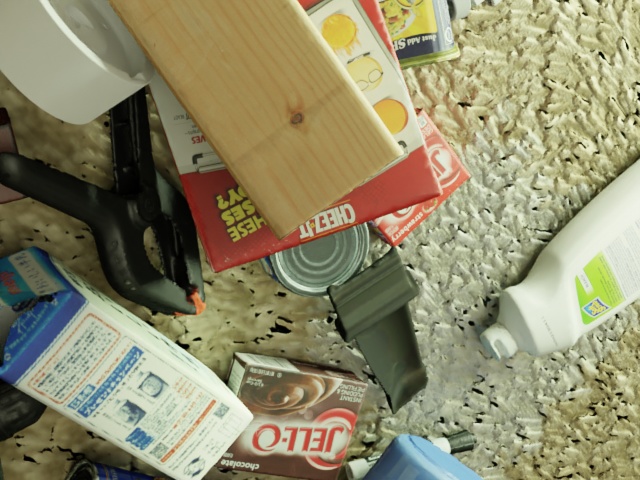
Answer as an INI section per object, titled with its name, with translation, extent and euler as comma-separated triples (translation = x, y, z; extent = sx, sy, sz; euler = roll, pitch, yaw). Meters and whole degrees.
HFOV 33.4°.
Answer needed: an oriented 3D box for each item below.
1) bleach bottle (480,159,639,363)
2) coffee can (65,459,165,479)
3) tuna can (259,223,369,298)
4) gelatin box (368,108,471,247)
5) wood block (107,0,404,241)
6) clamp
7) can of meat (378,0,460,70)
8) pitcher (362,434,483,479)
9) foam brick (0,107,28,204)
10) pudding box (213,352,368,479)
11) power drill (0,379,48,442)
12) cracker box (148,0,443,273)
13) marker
[bleach bottle]
translation = 0.241, 0.014, 0.920
extent = 0.250, 0.068, 0.102
euler = -36, 112, -7
[coffee can]
translation = -0.126, 0.232, 0.809
extent = 0.140, 0.103, 0.103
euler = 20, 95, -24
[tuna can]
translation = -0.005, 0.001, 0.834
extent = 0.086, 0.034, 0.086
euler = -5, 105, -20
[gelatin box]
translation = 0.066, -0.051, 0.851
extent = 0.089, 0.030, 0.073
euler = -42, 114, -7
[wood block]
translation = -0.046, -0.110, 0.645
extent = 0.091, 0.090, 0.206
euler = -35, 92, 4
[clamp]
translation = -0.139, -0.021, 0.741
extent = 0.164, 0.036, 0.210
euler = -53, 132, -47
[can of meat]
translation = 0.045, -0.168, 0.785
extent = 0.102, 0.057, 0.084
euler = -10, 106, 9
[pitcher]
translation = 0.039, 0.282, 0.854
extent = 0.144, 0.149, 0.243
euler = 33, 93, -27
[foam brick]
translation = -0.227, -0.054, 0.710
extent = 0.051, 0.078, 0.053
euler = -14, 107, -14
[pudding box]
translation = -0.027, 0.143, 0.859
extent = 0.113, 0.039, 0.090
euler = 14, 98, -24
[power drill]
translation = -0.292, 0.099, 0.700
extent = 0.184, 0.057, 0.187
euler = -27, 134, -8
[cracker box]
translation = -0.029, -0.105, 0.727
extent = 0.164, 0.072, 0.214
euler = -19, 93, 3
[marker]
translation = 0.081, 0.187, 0.924
extent = 0.121, 0.020, 0.020
euler = -12, 107, -18
